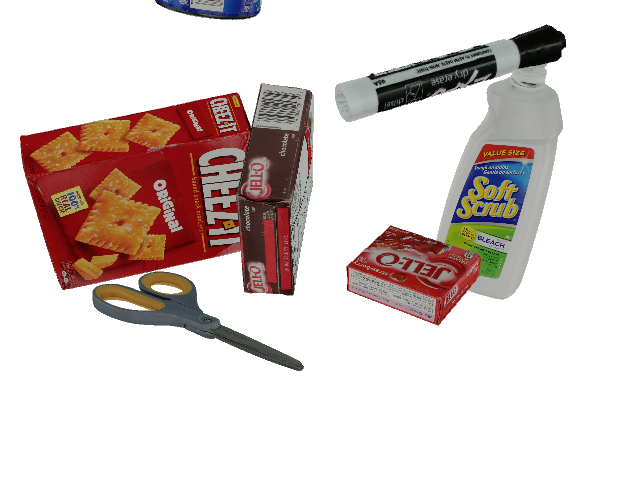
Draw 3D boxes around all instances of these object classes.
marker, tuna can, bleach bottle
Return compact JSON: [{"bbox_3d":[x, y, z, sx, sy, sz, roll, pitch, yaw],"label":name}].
[{"bbox_3d":[0.066,-0.083,0.523,0.121,0.020,0.020,-18,4,-14],"label":"marker"},{"bbox_3d":[-0.087,-0.198,0.831,0.086,0.034,0.086,8,24,-4],"label":"tuna can"},{"bbox_3d":[0.173,-0.065,1.045,0.103,0.251,0.068,21,38,20],"label":"bleach bottle"}]

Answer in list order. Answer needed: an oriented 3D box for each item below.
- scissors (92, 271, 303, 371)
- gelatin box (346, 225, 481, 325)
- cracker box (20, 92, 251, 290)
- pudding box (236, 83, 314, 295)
[{"bbox_3d":[-0.091,0.062,0.881,0.202,0.016,0.096,13,23,17],"label":"scissors"},{"bbox_3d":[0.077,0.027,0.885,0.089,0.030,0.073,19,39,27],"label":"gelatin box"},{"bbox_3d":[-0.171,-0.044,1.055,0.213,0.072,0.164,-12,-42,-10],"label":"cracker box"},{"bbox_3d":[-0.029,-0.034,0.705,0.039,0.113,0.090,6,-43,5],"label":"pudding box"}]
